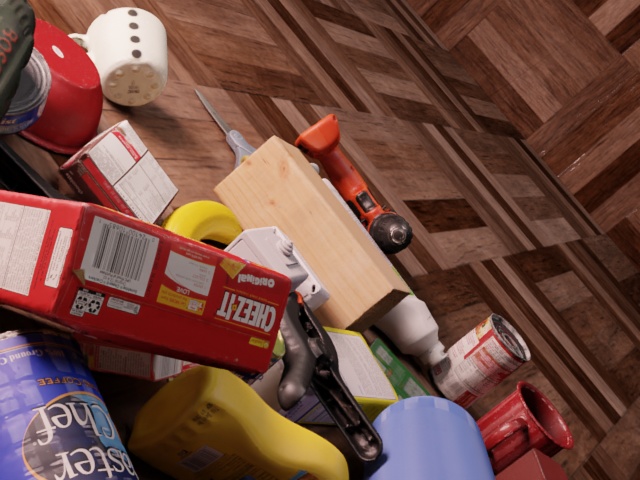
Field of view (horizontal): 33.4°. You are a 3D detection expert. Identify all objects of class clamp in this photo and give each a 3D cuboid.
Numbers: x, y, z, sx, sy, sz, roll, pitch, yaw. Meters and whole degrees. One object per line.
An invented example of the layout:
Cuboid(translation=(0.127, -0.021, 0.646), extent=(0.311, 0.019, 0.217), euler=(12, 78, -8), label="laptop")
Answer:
Cuboid(translation=(-0.013, 0.102, 0.894), extent=(0.120, 0.039, 0.171), euler=(44, 12, -47), label="clamp")
Cuboid(translation=(-0.206, -0.013, 0.853), extent=(0.209, 0.036, 0.164), euler=(26, 29, -37), label="clamp")

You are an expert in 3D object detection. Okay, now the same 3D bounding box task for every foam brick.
Cuboid(translation=(0.219, 0.267, 1.123), extent=(0.053, 0.078, 0.051), euler=(35, 25, -29), label="foam brick")

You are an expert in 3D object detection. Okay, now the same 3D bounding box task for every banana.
Cuboid(translation=(-0.115, -0.004, 1.017), extent=(0.069, 0.037, 0.197), euler=(50, 20, 8), label="banana")

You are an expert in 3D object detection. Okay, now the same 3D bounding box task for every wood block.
Cuboid(translation=(-0.008, 0.002, 1.127), extent=(0.206, 0.090, 0.090), euler=(52, 11, 14), label="wood block")

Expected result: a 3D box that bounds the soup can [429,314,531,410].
Cuboid(translation=(0.186, 0.144, 1.247), extent=(0.068, 0.102, 0.068), euler=(40, 22, -19), label="soup can")

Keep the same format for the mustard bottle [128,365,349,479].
Cuboid(translation=(-0.037, 0.167, 0.770), extent=(0.191, 0.096, 0.058), euler=(38, 34, -24), label="mustard bottle")

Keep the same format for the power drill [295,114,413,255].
Cuboid(translation=(0.044, -0.063, 1.319), extent=(0.187, 0.057, 0.184), euler=(57, -5, -4), label="power drill")

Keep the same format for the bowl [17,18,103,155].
Cuboid(translation=(-0.257, -0.155, 0.991), extent=(0.162, 0.055, 0.162), euler=(39, 22, -19), label="bowl")

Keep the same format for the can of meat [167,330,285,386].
Cuboid(translation=(-0.082, 0.079, 0.863), extent=(0.057, 0.084, 0.102), euler=(27, 28, -43), label="can of meat")

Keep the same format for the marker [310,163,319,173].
Cuboid(translation=(-0.031, -0.086, 1.361), extent=(0.020, 0.020, 0.121), euler=(50, 20, 9), label="marker")

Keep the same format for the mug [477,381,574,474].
Cuboid(translation=(0.221, 0.221, 1.205), extent=(0.093, 0.082, 0.117), euler=(55, 21, 21), label="mug")

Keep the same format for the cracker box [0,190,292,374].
Cuboid(translation=(-0.151, 0.022, 0.680), extent=(0.214, 0.072, 0.163), euler=(8, -10, 44), label="cracker box")

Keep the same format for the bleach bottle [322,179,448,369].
Cuboid(translation=(0.055, 0.046, 1.232), extent=(0.251, 0.068, 0.102), euler=(50, 20, 3), label="bleach bottle")

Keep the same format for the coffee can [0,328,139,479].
Cuboid(translation=(-0.155, 0.135, 0.587), extent=(0.102, 0.103, 0.140), euler=(17, 36, -54), label="coffee can")

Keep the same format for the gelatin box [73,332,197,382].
Cuboid(translation=(-0.128, 0.081, 0.790), extent=(0.073, 0.030, 0.089), euler=(6, 4, 24), label="gelatin box")

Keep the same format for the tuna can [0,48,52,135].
Cuboid(translation=(-0.270, -0.130, 0.892), extent=(0.086, 0.034, 0.086), euler=(12, 56, -18), label="tuna can")

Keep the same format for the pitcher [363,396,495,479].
Cuboid(translation=(0.094, 0.242, 0.875), extent=(0.145, 0.149, 0.242), euler=(27, 20, -9), label="pitcher")

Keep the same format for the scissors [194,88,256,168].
Cuboid(translation=(-0.084, -0.114, 1.289), extent=(0.096, 0.016, 0.202), euler=(7, 40, -34), label="scissors")

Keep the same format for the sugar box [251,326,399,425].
Cuboid(translation=(-0.004, 0.124, 0.991), extent=(0.175, 0.048, 0.093), euler=(14, 38, -51), label="sugar box")

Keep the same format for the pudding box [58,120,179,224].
Cuboid(translation=(-0.178, -0.052, 0.962), extent=(0.090, 0.039, 0.113), euler=(55, 20, -14), label="pudding box")
